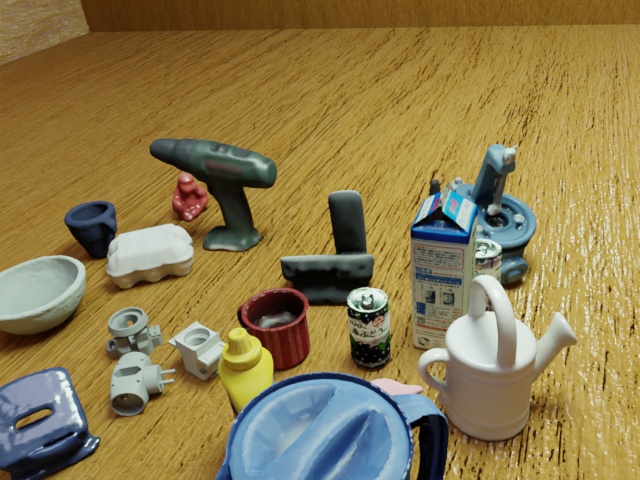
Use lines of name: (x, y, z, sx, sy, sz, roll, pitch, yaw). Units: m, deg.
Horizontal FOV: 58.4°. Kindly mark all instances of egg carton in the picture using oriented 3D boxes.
egg carton: (-0.300, 0.027, 1.016, 0.150, 0.069, 0.107, -14, 33, -11)

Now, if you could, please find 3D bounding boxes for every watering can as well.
watering can: (0.200, 0.123, 0.654, 0.173, 0.194, 0.100, -21, 35, -21)

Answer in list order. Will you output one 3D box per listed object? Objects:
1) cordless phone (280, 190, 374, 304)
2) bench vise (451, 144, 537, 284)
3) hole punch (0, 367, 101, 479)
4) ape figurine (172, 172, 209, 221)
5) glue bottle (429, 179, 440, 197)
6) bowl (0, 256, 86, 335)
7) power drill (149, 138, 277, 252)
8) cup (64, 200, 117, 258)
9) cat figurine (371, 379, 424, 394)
cordless phone: (0.008, 0.003, 0.888, 0.147, 0.185, 0.094, -4, 32, 5)
bench vise: (0.254, -0.062, 0.913, 0.122, 0.220, 0.206, -23, 36, -24)
hole punch: (-0.338, 0.223, 0.694, 0.109, 0.091, 0.100, -23, 35, -24)
ape figurine: (-0.273, -0.097, 1.186, 0.078, 0.092, 0.076, -17, 33, -15)
glue bottle: (0.181, -0.016, 0.897, 0.078, 0.173, 0.037, -2, 33, 8)
bowl: (-0.454, 0.100, 0.925, 0.167, 0.075, 0.167, -5, 32, 3)
power drill: (-0.185, -0.085, 1.042, 0.229, 0.209, 0.075, 2, 33, 14)
cup: (-0.411, -0.012, 1.075, 0.117, 0.095, 0.092, 16, 39, 32)
cat figurine: (0.050, 0.194, 0.641, 0.127, 0.118, 0.067, 2, 33, 14)
